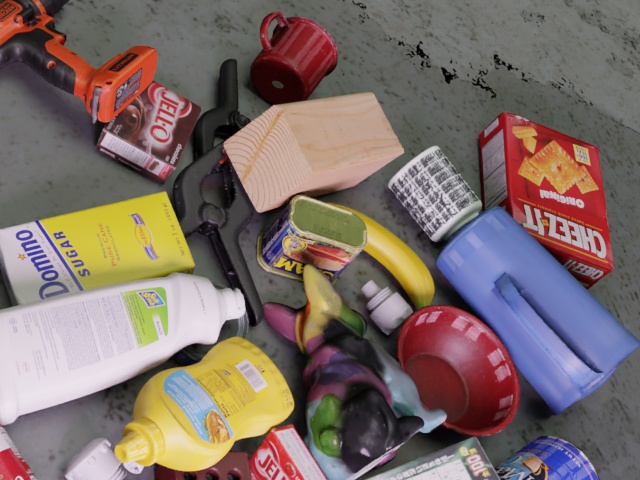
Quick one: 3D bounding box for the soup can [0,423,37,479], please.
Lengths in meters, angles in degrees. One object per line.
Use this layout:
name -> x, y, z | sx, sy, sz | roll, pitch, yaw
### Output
soup can -> -0.283, 0.195, 0.897 | 0.068, 0.069, 0.102 | -27, 75, -41

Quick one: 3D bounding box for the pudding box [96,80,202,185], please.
pudding box -> -0.193, -0.128, 1.206 | 0.090, 0.039, 0.113 | 28, 48, -13

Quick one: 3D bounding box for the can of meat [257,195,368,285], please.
can of meat -> -0.008, 0.002, 1.198 | 0.102, 0.084, 0.057 | 18, 51, -21

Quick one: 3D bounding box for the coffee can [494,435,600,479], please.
coffee can -> 0.215, 0.281, 1.123 | 0.140, 0.103, 0.103 | -22, 72, -41

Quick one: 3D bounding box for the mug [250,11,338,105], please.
mug -> -0.040, -0.228, 1.331 | 0.081, 0.093, 0.117 | -58, 133, -38

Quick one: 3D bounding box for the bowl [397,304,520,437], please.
bowl -> 0.144, 0.155, 1.201 | 0.162, 0.055, 0.162 | 16, 51, -21

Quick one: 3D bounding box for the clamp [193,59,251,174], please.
clamp -> -0.106, -0.144, 1.272 | 0.120, 0.039, 0.171 | 42, 47, 2

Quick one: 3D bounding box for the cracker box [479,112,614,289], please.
cracker box -> 0.305, -0.056, 1.443 | 0.164, 0.072, 0.213 | 18, 51, -20

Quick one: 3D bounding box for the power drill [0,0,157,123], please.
power drill -> -0.278, -0.217, 1.182 | 0.188, 0.057, 0.184 | 26, 48, 9

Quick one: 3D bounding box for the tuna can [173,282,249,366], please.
tuna can -> -0.117, 0.086, 1.084 | 0.086, 0.034, 0.086 | 6, 75, -23

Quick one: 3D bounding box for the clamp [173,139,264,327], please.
clamp -> -0.113, -0.012, 1.162 | 0.164, 0.036, 0.210 | 27, 58, -16

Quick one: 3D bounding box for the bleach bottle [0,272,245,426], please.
bleach bottle -> -0.187, 0.092, 0.998 | 0.250, 0.068, 0.102 | -12, 75, -26

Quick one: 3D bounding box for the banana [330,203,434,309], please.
banana -> 0.070, 0.013, 1.266 | 0.198, 0.037, 0.069 | 42, 34, 4

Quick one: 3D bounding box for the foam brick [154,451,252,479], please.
foam brick -> -0.109, 0.228, 0.993 | 0.078, 0.051, 0.053 | 7, 55, -28

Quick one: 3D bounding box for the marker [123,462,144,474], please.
marker -> -0.153, 0.172, 1.029 | 0.020, 0.020, 0.121 | 34, 47, -6

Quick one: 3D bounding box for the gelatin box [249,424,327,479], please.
gelatin box -> -0.032, 0.232, 1.012 | 0.030, 0.073, 0.089 | -5, 49, -46

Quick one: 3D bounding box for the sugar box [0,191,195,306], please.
sugar box -> -0.223, 0.017, 1.054 | 0.176, 0.048, 0.093 | -15, 66, -25

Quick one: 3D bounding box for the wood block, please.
wood block -> -0.003, -0.106, 1.233 | 0.205, 0.091, 0.090 | -19, 79, -55

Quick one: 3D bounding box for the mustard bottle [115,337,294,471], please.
mustard bottle -> -0.113, 0.158, 0.975 | 0.096, 0.058, 0.191 | 51, 36, 13

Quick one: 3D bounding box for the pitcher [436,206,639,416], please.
pitcher -> 0.252, 0.079, 1.270 | 0.144, 0.149, 0.243 | -34, 76, -31
